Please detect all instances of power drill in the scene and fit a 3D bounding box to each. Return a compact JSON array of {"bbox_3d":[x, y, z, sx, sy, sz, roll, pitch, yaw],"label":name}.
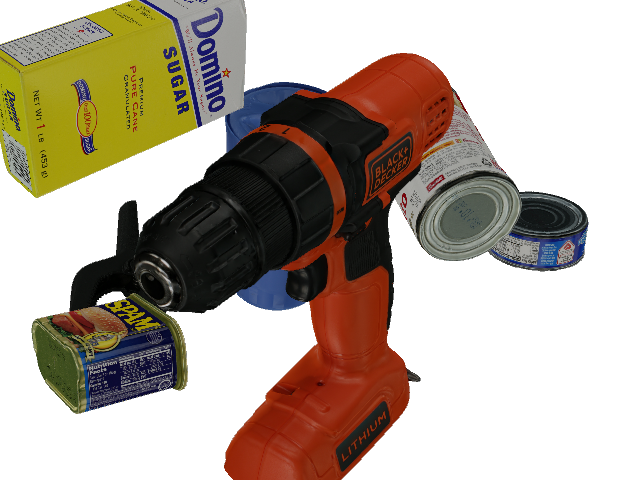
[{"bbox_3d":[-0.006,0.029,0.465,0.057,0.188,0.184,25,42,28],"label":"power drill"}]

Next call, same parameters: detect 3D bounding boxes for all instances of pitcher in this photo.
[{"bbox_3d":[-0.034,-0.036,1.166,0.145,0.243,0.149,0,42,-7],"label":"pitcher"}]

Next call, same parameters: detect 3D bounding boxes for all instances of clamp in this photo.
[{"bbox_3d":[-0.180,0.031,1.031,0.165,0.036,0.209,26,37,23],"label":"clamp"}]

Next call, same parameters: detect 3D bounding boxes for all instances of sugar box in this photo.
[{"bbox_3d":[-0.126,-0.104,0.700,0.175,0.093,0.048,-28,49,-33],"label":"sugar box"}]

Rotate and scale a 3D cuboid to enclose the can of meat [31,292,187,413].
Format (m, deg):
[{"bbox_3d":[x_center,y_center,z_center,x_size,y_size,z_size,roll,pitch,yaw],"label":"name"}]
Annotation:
[{"bbox_3d":[-0.160,0.084,0.802,0.083,0.057,0.102,-12,21,-31],"label":"can of meat"}]

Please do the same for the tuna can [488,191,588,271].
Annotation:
[{"bbox_3d":[0.184,-0.009,0.912,0.086,0.034,0.086,1,29,-1],"label":"tuna can"}]

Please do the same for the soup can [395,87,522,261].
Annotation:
[{"bbox_3d":[0.074,-0.044,0.659,0.068,0.069,0.102,0,40,-21],"label":"soup can"}]
